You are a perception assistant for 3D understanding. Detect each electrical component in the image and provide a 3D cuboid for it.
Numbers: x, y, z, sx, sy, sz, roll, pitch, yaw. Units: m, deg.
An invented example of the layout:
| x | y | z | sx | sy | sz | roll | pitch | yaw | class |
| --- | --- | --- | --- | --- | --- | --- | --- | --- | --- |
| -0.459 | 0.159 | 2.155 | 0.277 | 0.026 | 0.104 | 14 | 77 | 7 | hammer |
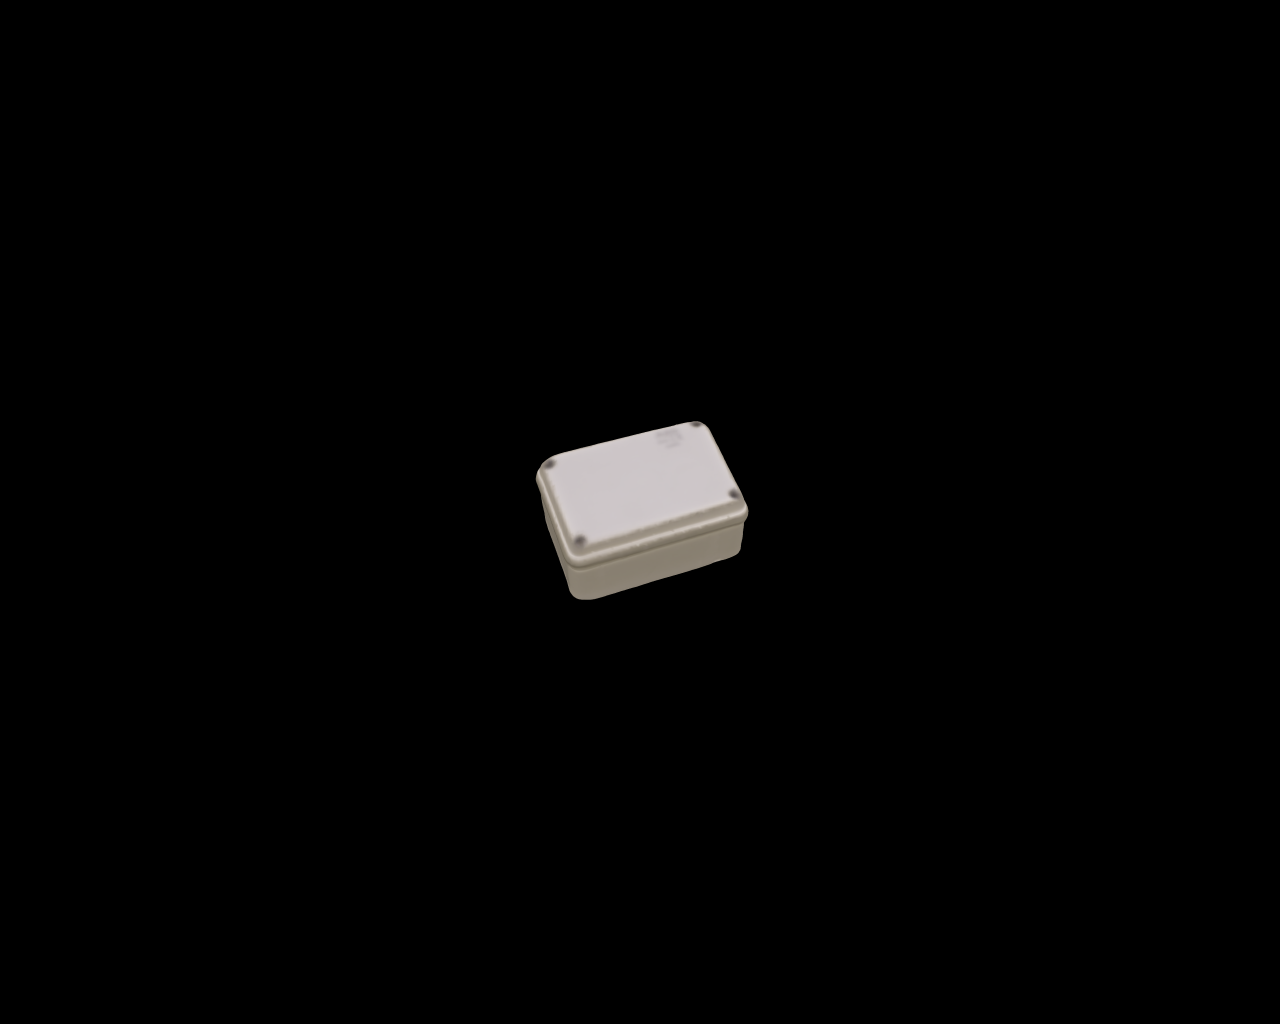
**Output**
| x | y | z | sx | sy | sz | roll | pitch | yaw | class |
| --- | --- | --- | --- | --- | --- | --- | --- | --- | --- |
| 0.001 | -0.003 | 0.650 | 0.113 | 0.078 | 0.057 | -15 | -35 | -11 | electrical component |
